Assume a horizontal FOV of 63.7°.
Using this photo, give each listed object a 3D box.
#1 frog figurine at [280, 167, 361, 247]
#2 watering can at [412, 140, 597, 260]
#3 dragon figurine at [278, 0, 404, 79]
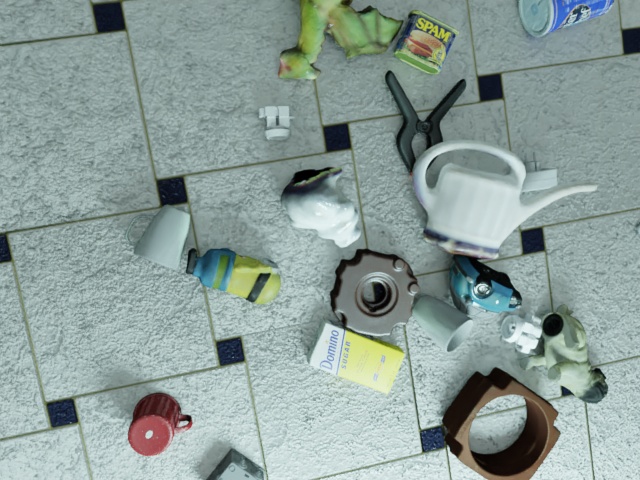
[{"bbox_3d":[0.003,-0.049,0.965,0.137,0.125,0.157,-11,109,26],"label":"frog figurine"},{"bbox_3d":[0.339,-0.065,0.994,0.348,0.105,0.222,15,101,0],"label":"watering can"},{"bbox_3d":[0.060,-0.462,0.961,0.410,0.124,0.239,-43,117,-1],"label":"dragon figurine"}]
